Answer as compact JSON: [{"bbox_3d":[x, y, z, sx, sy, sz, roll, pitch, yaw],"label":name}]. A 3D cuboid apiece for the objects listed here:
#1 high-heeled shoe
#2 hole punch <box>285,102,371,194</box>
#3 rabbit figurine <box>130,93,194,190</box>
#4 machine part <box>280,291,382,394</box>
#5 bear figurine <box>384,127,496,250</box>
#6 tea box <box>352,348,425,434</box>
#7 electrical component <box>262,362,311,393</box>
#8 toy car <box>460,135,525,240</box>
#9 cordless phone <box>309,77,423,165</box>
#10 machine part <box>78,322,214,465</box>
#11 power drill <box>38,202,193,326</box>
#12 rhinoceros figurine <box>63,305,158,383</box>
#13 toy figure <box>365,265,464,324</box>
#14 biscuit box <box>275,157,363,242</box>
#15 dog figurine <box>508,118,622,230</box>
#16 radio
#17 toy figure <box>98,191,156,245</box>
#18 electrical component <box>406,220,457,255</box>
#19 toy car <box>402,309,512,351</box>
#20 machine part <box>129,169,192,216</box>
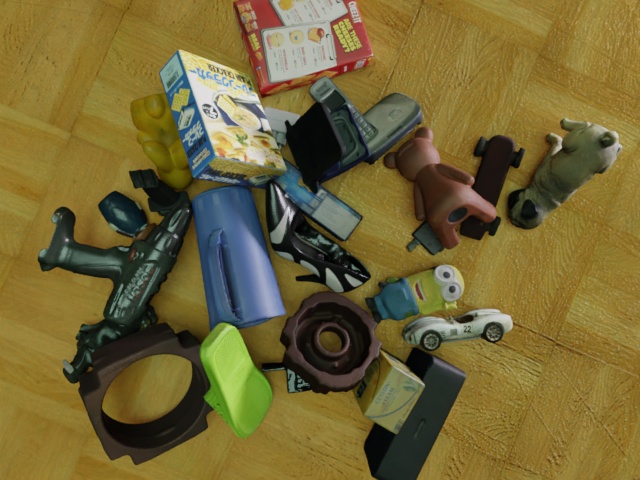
[{"bbox_3d":[-0.002,-0.003,0.942,0.145,0.086,0.248,-6,127,17],"label":"high-heeled shoe"},{"bbox_3d":[0.013,-0.166,0.930,0.092,0.116,0.142,-17,79,-47],"label":"hole punch"},{"bbox_3d":[-0.257,-0.170,0.943,0.122,0.162,0.173,-12,109,-15],"label":"rabbit figurine"},{"bbox_3d":[0.017,0.180,0.944,0.179,0.056,0.179,7,57,-11],"label":"machine part"},{"bbox_3d":[0.209,-0.100,0.979,0.120,0.131,0.196,-40,47,16],"label":"bear figurine"},{"bbox_3d":[0.113,0.255,0.941,0.068,0.169,0.098,31,87,-4],"label":"tea box"},{"bbox_3d":[-0.045,0.246,0.979,0.119,0.075,0.047,-4,90,-8],"label":"electrical component"},{"bbox_3d":[0.315,-0.099,1.011,0.089,0.053,0.202,18,90,12],"label":"toy car"},{"bbox_3d":[0.080,-0.243,0.985,0.146,0.089,0.184,-41,88,-2],"label":"cordless phone"},{"bbox_3d":[-0.289,0.257,0.915,0.201,0.087,0.200,-22,113,-22],"label":"machine part"},{"bbox_3d":[-0.347,0.014,0.909,0.207,0.086,0.232,21,87,-9],"label":"power drill"},{"bbox_3d":[-0.378,0.179,0.959,0.112,0.073,0.190,38,87,-4],"label":"rhinoceros figurine"},{"bbox_3d":[0.176,0.097,0.991,0.180,0.089,0.082,-22,105,5],"label":"toy figure"},{"bbox_3d":[-0.021,-0.077,0.986,0.203,0.063,0.059,36,89,-2],"label":"biscuit box"},{"bbox_3d":[0.433,-0.105,0.965,0.121,0.172,0.190,34,81,8],"label":"dog figurine"},{"bbox_3d":[0.164,0.312,0.962,0.073,0.131,0.229,28,88,-4],"label":"radio"},{"bbox_3d":[-0.329,-0.022,0.972,0.064,0.058,0.154,-44,97,3],"label":"toy figure"},{"bbox_3d":[0.211,-0.003,1.020,0.094,0.021,0.063,-44,93,-3],"label":"electrical component"},{"bbox_3d":[0.253,0.164,0.997,0.202,0.073,0.056,-6,93,-4],"label":"toy car"},{"bbox_3d":[-0.276,-0.078,0.931,0.084,0.138,0.039,-4,68,12],"label":"machine part"}]
